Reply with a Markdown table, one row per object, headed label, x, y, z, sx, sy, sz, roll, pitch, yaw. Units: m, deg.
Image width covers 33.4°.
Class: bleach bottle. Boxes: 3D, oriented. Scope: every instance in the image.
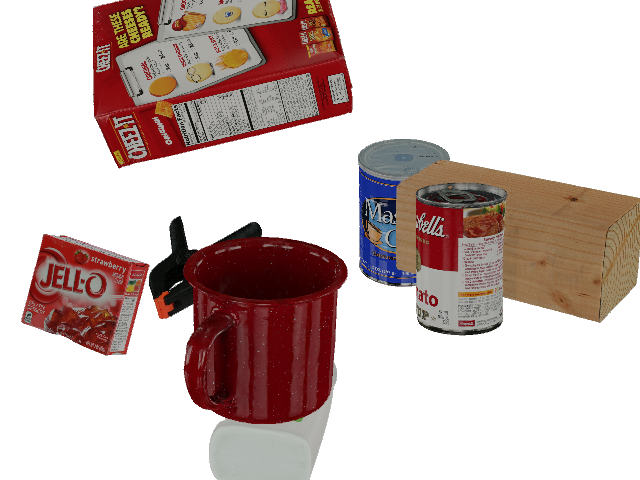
| label | x | y | z | sx | sy | sz | roll | pitch | yaw |
| --- | --- | --- | --- | --- | --- | --- | --- | --- | --- |
| bleach bottle | -0.040 | 0.165 | 1.112 | 0.102 | 0.068 | 0.250 | 5 | 19 | 5 |

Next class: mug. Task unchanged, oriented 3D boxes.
| label | x | y | z | sx | sy | sz | roll | pitch | yaw |
| --- | --- | --- | --- | --- | --- | --- | --- | --- | --- |
| mug | -0.038 | 0.056 | 0.608 | 0.093 | 0.081 | 0.117 | 13 | 25 | 25 |

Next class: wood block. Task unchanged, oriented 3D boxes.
| label | x | y | z | sx | sy | sz | roll | pitch | yaw |
| --- | --- | --- | --- | --- | --- | --- | --- | --- | --- |
| wood block | 0.180 | -0.005 | 0.988 | 0.206 | 0.090 | 0.090 | 14 | 28 | 33 |

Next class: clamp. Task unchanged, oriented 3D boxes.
| label | x | y | z | sx | sy | sz | roll | pitch | yaw |
| --- | --- | --- | --- | --- | --- | --- | --- | --- | --- |
| clamp | -0.140 | 0.026 | 1.246 | 0.120 | 0.039 | 0.171 | -6 | 38 | 18 |

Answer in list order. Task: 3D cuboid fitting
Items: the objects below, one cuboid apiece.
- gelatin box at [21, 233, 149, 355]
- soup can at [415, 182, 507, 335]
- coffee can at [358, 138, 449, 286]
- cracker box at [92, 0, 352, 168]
| label | x | y | z | sx | sy | sz | roll | pitch | yaw |
| --- | --- | --- | --- | --- | --- | --- | --- | --- | --- |
| gelatin box | -0.183 | 0.041 | 0.823 | 0.089 | 0.073 | 0.030 | 17 | 4 | 25 |
| soup can | 0.106 | 0.013 | 0.808 | 0.068 | 0.102 | 0.068 | -1 | 16 | 0 |
| coffee can | 0.095 | -0.033 | 1.225 | 0.103 | 0.140 | 0.103 | -1 | 28 | 1 |
| cracker box | -0.089 | -0.160 | 0.946 | 0.213 | 0.164 | 0.072 | -13 | -44 | 2 |
